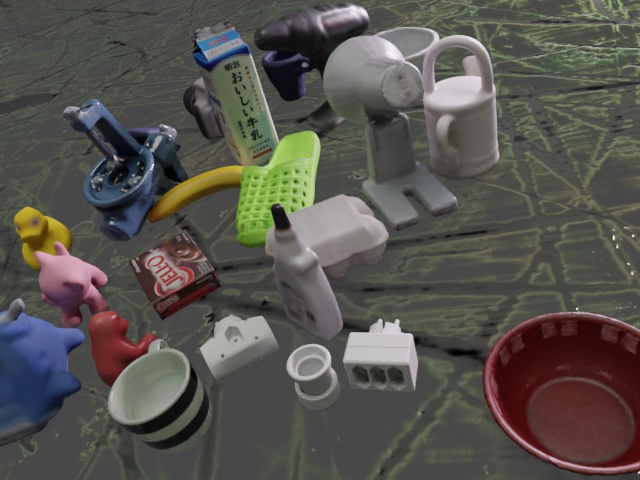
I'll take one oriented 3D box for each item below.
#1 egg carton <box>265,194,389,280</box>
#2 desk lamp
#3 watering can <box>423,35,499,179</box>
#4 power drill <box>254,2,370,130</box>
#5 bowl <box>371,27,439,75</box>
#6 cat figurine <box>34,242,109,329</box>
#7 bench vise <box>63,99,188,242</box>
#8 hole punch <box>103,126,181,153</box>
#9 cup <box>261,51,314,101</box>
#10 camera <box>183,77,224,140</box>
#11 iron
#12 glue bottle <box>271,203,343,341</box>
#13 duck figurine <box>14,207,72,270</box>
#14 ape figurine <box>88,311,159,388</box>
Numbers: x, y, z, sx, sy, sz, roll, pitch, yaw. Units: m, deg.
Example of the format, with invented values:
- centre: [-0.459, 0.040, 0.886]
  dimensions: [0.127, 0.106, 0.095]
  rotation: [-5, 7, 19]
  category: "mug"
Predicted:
- centre: [0.007, 0.003, 0.732]
  dimensions: [0.150, 0.069, 0.107]
  rotation: [-22, 38, -8]
  category: "egg carton"
- centre: [0.095, -0.158, 0.783]
  dimensions: [0.118, 0.214, 0.202]
  rotation: [-22, 38, -7]
  category: "desk lamp"
- centre: [0.197, -0.198, 0.811]
  dimensions: [0.100, 0.194, 0.173]
  rotation: [-7, 39, 12]
  category: "watering can"
- centre: [0.002, -0.309, 1.009]
  dimensions: [0.230, 0.209, 0.075]
  rotation: [-38, 42, -26]
  category: "power drill"
- centre: [0.150, -0.347, 1.113]
  dimensions: [0.167, 0.075, 0.167]
  rotation: [-10, 38, 8]
  category: "bowl"
- centre: [-0.333, 0.049, 0.757]
  dimensions: [0.067, 0.118, 0.127]
  rotation: [-25, 38, -11]
  category: "cat figurine"
- centre: [-0.310, -0.136, 0.896]
  dimensions: [0.121, 0.220, 0.207]
  rotation: [-7, 38, 12]
  category: "bench vise"
- centre: [-0.332, -0.185, 1.071]
  dimensions: [0.108, 0.091, 0.101]
  rotation: [-3, 40, 17]
  category: "hole punch"
- centre: [-0.052, -0.329, 1.147]
  dimensions: [0.117, 0.095, 0.092]
  rotation: [14, 47, 33]
  category: "cup"
- centre: [-0.206, -0.285, 1.143]
  dimensions: [0.143, 0.101, 0.136]
  rotation: [-35, 42, -23]
  category: "camera"
- centre: [-0.405, 0.155, 0.631]
  dimensions: [0.258, 0.142, 0.118]
  rotation: [-21, 38, -6]
  category: "iron"
- centre: [-0.023, 0.032, 0.621]
  dimensions: [0.037, 0.173, 0.077]
  rotation: [-39, 43, -26]
  category: "glue bottle"
- centre: [-0.444, -0.014, 0.902]
  dimensions: [0.077, 0.086, 0.104]
  rotation: [-19, 38, -4]
  category: "duck figurine"
- centre: [-0.231, 0.118, 0.654]
  dimensions: [0.077, 0.092, 0.076]
  rotation: [11, 45, 31]
  category: "ape figurine"
